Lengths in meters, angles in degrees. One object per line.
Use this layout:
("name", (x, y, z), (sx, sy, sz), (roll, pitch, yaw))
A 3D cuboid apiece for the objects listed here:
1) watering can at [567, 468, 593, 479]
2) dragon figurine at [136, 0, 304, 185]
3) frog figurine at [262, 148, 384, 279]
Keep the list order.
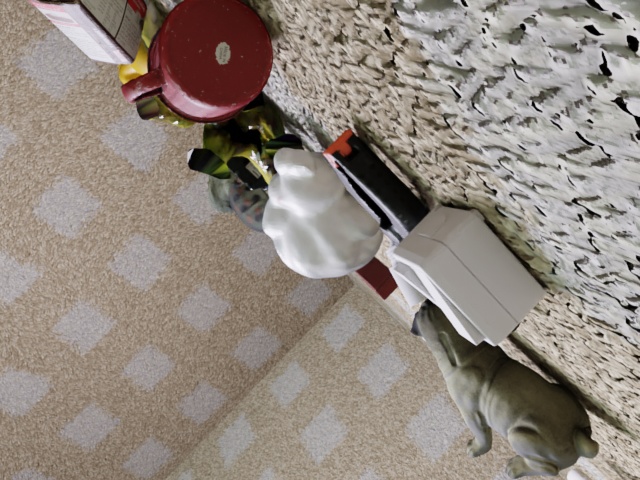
("watering can", (0.469, 0.437, 0.660), (0.222, 0.104, 0.351), (44, 179, -19))
("dragon figurine", (-0.120, -0.176, 0.657), (0.403, 0.122, 0.248), (50, -168, -46))
("frog figurine", (0.002, -0.029, 0.577), (0.137, 0.125, 0.156), (10, 157, 14))
